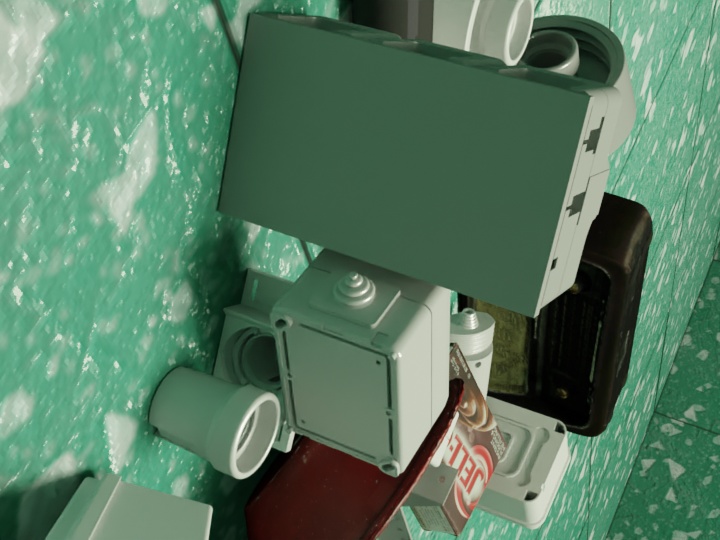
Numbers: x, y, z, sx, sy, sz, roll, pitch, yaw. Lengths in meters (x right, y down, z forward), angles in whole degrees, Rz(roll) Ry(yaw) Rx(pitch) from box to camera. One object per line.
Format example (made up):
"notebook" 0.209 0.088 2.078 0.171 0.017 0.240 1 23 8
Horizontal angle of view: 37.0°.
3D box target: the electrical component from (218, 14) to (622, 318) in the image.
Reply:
"electrical component" 0.025 -0.050 0.459 0.062 0.150 0.089 -22 127 -61

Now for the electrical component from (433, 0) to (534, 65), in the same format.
"electrical component" 0.062 -0.140 0.599 0.108 0.060 0.108 -50 150 -43

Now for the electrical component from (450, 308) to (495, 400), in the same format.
"electrical component" 0.081 0.065 0.833 0.043 0.043 0.081 -45 145 -49

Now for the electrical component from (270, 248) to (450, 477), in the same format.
"electrical component" 0.004 0.032 0.478 0.061 0.062 0.096 -51 150 -40

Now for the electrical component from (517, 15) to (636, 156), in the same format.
"electrical component" 0.126 -0.123 0.712 0.108 0.108 0.060 -59 149 -28

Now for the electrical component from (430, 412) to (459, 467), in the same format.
"electrical component" 0.016 0.110 0.683 0.076 0.066 0.047 -67 158 -13

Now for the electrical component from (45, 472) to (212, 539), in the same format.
"electrical component" -0.096 0.143 0.398 0.109 0.056 0.108 -153 -100 -84

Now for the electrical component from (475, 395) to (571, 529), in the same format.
"electrical component" 0.105 0.151 0.868 0.078 0.113 0.057 -60 153 -28

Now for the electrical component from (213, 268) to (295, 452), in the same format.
"electrical component" -0.038 0.042 0.530 0.064 0.042 0.081 -12 118 -65

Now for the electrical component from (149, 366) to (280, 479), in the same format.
"electrical component" -0.065 0.066 0.480 0.040 0.046 0.040 -50 150 -43
